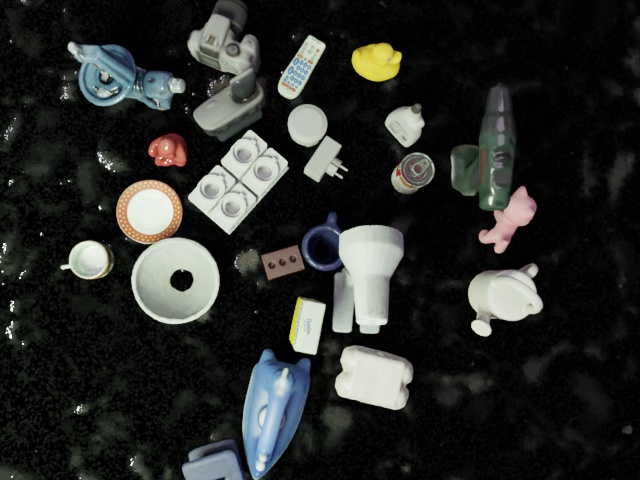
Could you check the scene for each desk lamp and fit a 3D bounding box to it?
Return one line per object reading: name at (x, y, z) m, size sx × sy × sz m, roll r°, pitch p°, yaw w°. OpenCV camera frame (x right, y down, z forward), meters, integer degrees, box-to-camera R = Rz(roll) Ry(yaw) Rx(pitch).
desk lamp at (0.089, 0.082, 1.088) m, size 0.118 × 0.213 × 0.203 m, roll 2°, pitch 85°, yaw -4°

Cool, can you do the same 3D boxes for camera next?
camera at (-0.182, -0.421, 1.164) m, size 0.143 × 0.100 × 0.137 m, roll 20°, pitch 84°, yaw -2°

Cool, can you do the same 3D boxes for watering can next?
watering can at (0.365, 0.114, 1.116) m, size 0.101 × 0.194 × 0.173 m, roll 23°, pitch 84°, yaw -2°

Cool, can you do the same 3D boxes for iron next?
iron at (-0.092, 0.347, 1.090) m, size 0.118 × 0.141 × 0.258 m, roll 14°, pitch 85°, yaw -3°

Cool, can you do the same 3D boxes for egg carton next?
egg carton at (0.109, 0.274, 1.147) m, size 0.150 × 0.069 × 0.107 m, roll 13°, pitch 85°, yaw -3°

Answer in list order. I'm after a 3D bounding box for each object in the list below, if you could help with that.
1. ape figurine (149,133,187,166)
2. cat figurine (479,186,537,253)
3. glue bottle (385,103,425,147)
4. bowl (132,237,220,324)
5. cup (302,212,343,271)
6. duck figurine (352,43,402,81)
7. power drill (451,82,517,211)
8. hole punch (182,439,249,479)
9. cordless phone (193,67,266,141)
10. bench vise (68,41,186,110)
ape figurine at (-0.301, -0.181, 1.141) m, size 0.078 × 0.092 × 0.076 m, roll 37°, pitch 84°, yaw 0°
cat figurine at (0.393, -0.041, 1.169) m, size 0.067 × 0.117 × 0.128 m, roll 29°, pitch 84°, yaw -1°
glue bottle at (0.177, -0.240, 1.141) m, size 0.037 × 0.173 × 0.078 m, roll -40°, pitch 89°, yaw -6°
bowl at (-0.278, 0.080, 1.131) m, size 0.167 × 0.074 × 0.167 m, roll 0°, pitch 85°, yaw -4°
cup at (0.011, 0.004, 1.148) m, size 0.091 × 0.095 × 0.118 m, roll 13°, pitch 85°, yaw -3°
duck figurine at (0.121, -0.381, 1.191) m, size 0.104 × 0.086 × 0.077 m, roll 9°, pitch 85°, yaw -3°
power drill at (0.324, -0.167, 1.128) m, size 0.075 × 0.208 × 0.230 m, roll -2°, pitch 86°, yaw -4°
hole punch at (-0.198, 0.449, 1.099) m, size 0.108 × 0.091 × 0.101 m, roll -16°, pitch 87°, yaw -5°
cordless phone at (-0.178, -0.275, 1.111) m, size 0.147 × 0.185 × 0.094 m, roll -38°, pitch 89°, yaw -6°
bench vise at (-0.370, -0.325, 1.083) m, size 0.207 × 0.219 × 0.121 m, roll -11°, pitch 86°, yaw -5°
